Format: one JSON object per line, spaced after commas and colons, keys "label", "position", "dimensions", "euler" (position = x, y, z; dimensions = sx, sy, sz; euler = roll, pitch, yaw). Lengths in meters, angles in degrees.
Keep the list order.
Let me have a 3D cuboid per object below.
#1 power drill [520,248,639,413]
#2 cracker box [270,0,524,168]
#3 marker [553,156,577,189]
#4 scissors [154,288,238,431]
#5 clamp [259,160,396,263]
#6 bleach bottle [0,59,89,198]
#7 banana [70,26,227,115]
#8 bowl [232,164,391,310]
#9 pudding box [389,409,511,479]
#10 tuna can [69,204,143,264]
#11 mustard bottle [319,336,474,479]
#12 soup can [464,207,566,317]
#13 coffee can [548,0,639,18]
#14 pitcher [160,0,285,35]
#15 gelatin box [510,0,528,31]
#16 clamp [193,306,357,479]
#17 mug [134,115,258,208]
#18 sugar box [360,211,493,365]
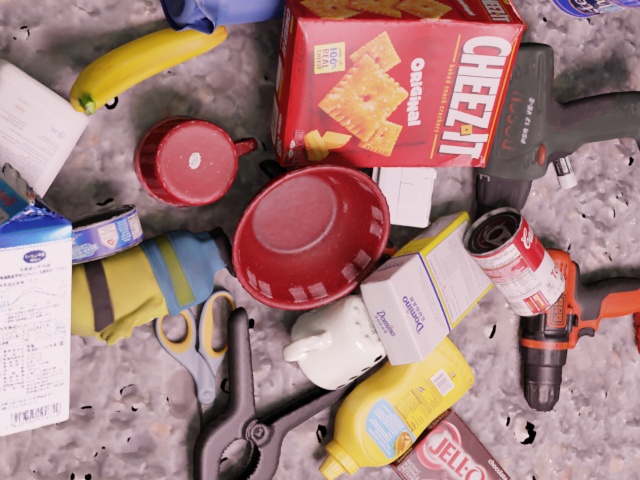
{"label": "power drill", "position": [0.316, 0.104, 1.210], "dimensions": [0.187, 0.057, 0.184], "euler": [2, 94, -19]}
{"label": "cracker box", "position": [0.068, -0.149, 1.012], "dimensions": [0.213, 0.072, 0.164], "euler": [0, 130, -12]}
{"label": "marker", "position": [0.260, -0.116, 1.192], "dimensions": [0.020, 0.020, 0.121], "euler": [-24, 102, -16]}
{"label": "scissors", "position": [-0.133, 0.145, 1.082], "dimensions": [0.096, 0.016, 0.202], "euler": [12, 91, -19]}
{"label": "clamp", "position": [-0.007, 0.001, 1.102], "dimensions": [0.171, 0.039, 0.120], "euler": [23, 98, -18]}
{"label": "bleach bottle", "position": [-0.320, -0.035, 0.978], "dimensions": [0.102, 0.068, 0.251], "euler": [35, 85, -21]}
{"label": "banana", "position": [-0.171, -0.162, 1.007], "dimensions": [0.197, 0.070, 0.037], "euler": [-42, 141, -40]}
{"label": "bowl", "position": [-0.016, -0.012, 1.033], "dimensions": [0.162, 0.055, 0.162], "euler": [-11, 124, -17]}
{"label": "pudding box", "position": [0.141, 0.252, 1.173], "dimensions": [0.090, 0.039, 0.113], "euler": [-43, 107, -11]}
{"label": "tuna can", "position": [-0.211, -0.006, 1.006], "dimensions": [0.086, 0.086, 0.034], "euler": [-18, 103, -17]}
{"label": "mustard bottle", "position": [0.073, 0.182, 1.131], "dimensions": [0.191, 0.058, 0.096], "euler": [-43, 127, -10]}
{"label": "soup can", "position": [0.205, 0.024, 1.121], "dimensions": [0.068, 0.069, 0.102], "euler": [-45, 118, -10]}
{"label": "coffee can", "position": [0.313, -0.294, 1.130], "dimensions": [0.102, 0.140, 0.103], "euler": [-2, 96, -19]}
{"label": "pitcher", "position": [-0.035, -0.284, 1.028], "dimensions": [0.242, 0.145, 0.149], "euler": [-8, 110, -22]}
{"label": "gelatin box", "position": [0.168, -0.241, 1.144], "dimensions": [0.073, 0.030, 0.089], "euler": [-39, 106, -11]}
{"label": "clamp", "position": [-0.059, 0.192, 1.094], "dimensions": [0.164, 0.036, 0.210], "euler": [26, 84, -26]}
{"label": "mug", "position": [-0.116, -0.078, 1.034], "dimensions": [0.117, 0.082, 0.093], "euler": [-15, 99, -17]}
{"label": "sugar box", "position": [0.113, 0.047, 1.097], "dimensions": [0.175, 0.048, 0.093], "euler": [-35, 106, -47]}
